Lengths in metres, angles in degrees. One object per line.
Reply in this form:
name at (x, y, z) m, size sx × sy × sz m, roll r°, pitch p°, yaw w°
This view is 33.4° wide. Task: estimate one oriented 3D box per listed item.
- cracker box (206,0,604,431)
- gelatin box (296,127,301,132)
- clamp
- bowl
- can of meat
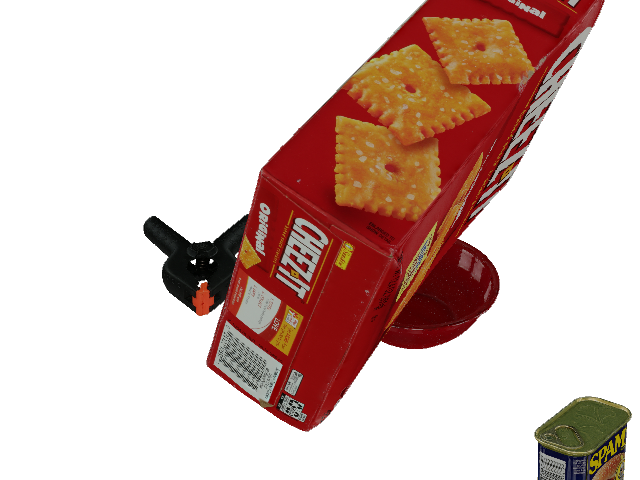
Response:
cracker box at (0.043, -0.029, 0.520) m, size 0.072 × 0.213 × 0.164 m, roll 35°, pitch -36°, yaw 11°
gelatin box at (-0.015, -0.024, 0.766) m, size 0.030 × 0.073 × 0.089 m, roll 14°, pitch -38°, yaw 11°
clamp at (-0.110, 0.017, 1.081) m, size 0.120 × 0.039 × 0.171 m, roll -11°, pitch 34°, yaw -11°
bowl at (0.088, 0.054, 1.022) m, size 0.162 × 0.055 × 0.162 m, roll 0°, pitch 34°, yaw -1°
can of meat at (0.240, 0.204, 0.979) m, size 0.058 × 0.084 × 0.101 m, roll 15°, pitch 26°, yaw 39°
